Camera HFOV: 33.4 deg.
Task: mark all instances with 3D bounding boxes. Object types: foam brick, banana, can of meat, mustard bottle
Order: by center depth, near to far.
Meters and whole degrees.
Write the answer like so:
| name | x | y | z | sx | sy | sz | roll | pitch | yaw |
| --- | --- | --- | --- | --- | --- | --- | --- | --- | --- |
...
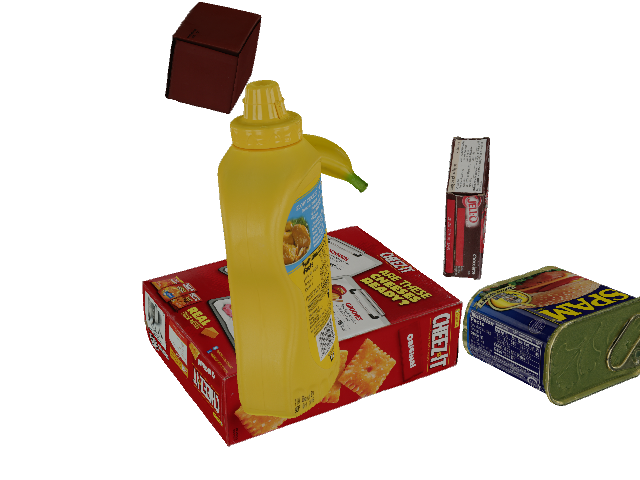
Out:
| name | x | y | z | sx | sy | sz | roll | pitch | yaw |
| --- | --- | --- | --- | --- | --- | --- | --- | --- | --- |
| mustard bottle | -0.025 | 0.001 | 0.630 | 0.058 | 0.192 | 0.096 | 3 | 23 | 18 |
| can of meat | 0.158 | 0.059 | 0.710 | 0.101 | 0.057 | 0.084 | -14 | 23 | -32 |
| foam brick | -0.081 | -0.141 | 0.814 | 0.053 | 0.051 | 0.078 | 14 | 34 | 3 |
| banana | -0.030 | -0.079 | 1.086 | 0.197 | 0.037 | 0.070 | -6 | 48 | -45 |

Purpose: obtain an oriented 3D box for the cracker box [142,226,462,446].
| name | x | y | z | sx | sy | sz | roll | pitch | yaw |
| --- | --- | --- | --- | --- | --- | --- | --- | --- | --- |
| cracker box | -0.017 | 0.071 | 0.881 | 0.213 | 0.072 | 0.164 | -15 | 31 | -27 |

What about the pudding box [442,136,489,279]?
| name | x | y | z | sx | sy | sz | roll | pitch | yaw |
| --- | --- | --- | --- | --- | --- | --- | --- | --- | --- |
| pudding box | 0.135 | -0.032 | 0.979 | 0.039 | 0.090 | 0.113 | 3 | 33 | 7 |
